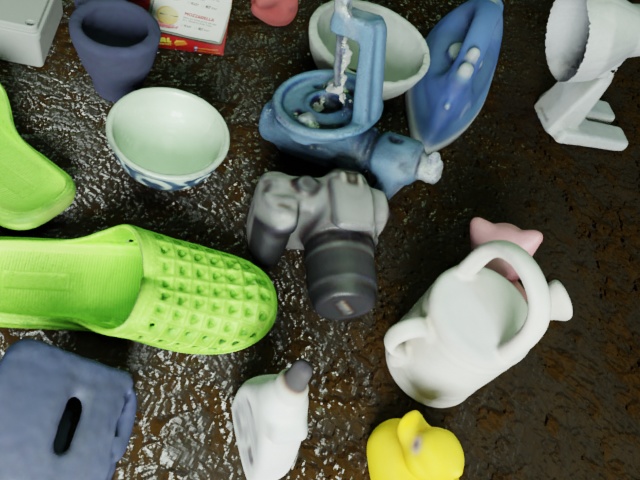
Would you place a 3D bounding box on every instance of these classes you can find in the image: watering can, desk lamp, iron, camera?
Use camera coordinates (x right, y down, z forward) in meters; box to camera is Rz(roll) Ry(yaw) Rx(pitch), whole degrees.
[{"bbox_3d":[0.144,0.069,0.516,0.173,0.194,0.100,-28,69,-31],"label":"watering can"},{"bbox_3d":[0.390,-0.241,0.795,0.203,0.213,0.118,4,56,-16],"label":"desk lamp"},{"bbox_3d":[0.194,-0.241,0.773,0.118,0.141,0.258,24,53,-2],"label":"iron"},{"bbox_3d":[0.005,0.002,0.571,0.143,0.100,0.136,5,56,-16],"label":"camera"}]

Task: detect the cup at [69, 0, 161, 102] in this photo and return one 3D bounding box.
[{"bbox_3d":[-0.234,-0.210,0.635,0.117,0.095,0.092,45,55,13],"label":"cup"}]

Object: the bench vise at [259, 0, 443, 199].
[{"bbox_3d":[0.048,-0.148,0.612,0.207,0.219,0.121,17,54,-7],"label":"bench vise"}]

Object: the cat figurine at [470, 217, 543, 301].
[{"bbox_3d":[0.198,0.038,0.602,0.067,0.117,0.127,-15,63,-26],"label":"cat figurine"}]

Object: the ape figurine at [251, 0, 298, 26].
[{"bbox_3d":[-0.062,-0.348,0.788,0.076,0.092,0.078,35,54,6],"label":"ape figurine"}]

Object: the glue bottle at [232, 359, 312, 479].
[{"bbox_3d":[-0.032,0.128,0.429,0.037,0.173,0.078,-5,59,-21],"label":"glue bottle"}]

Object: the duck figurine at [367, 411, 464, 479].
[{"bbox_3d":[0.092,0.192,0.483,0.078,0.086,0.104,-22,66,-29],"label":"duck figurine"}]

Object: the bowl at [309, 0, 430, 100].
[{"bbox_3d":[0.058,-0.241,0.768,0.168,0.074,0.167,9,55,-13],"label":"bowl"}]

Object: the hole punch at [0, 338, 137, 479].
[{"bbox_3d":[-0.191,0.136,0.421,0.101,0.091,0.108,12,54,-10],"label":"hole punch"}]
